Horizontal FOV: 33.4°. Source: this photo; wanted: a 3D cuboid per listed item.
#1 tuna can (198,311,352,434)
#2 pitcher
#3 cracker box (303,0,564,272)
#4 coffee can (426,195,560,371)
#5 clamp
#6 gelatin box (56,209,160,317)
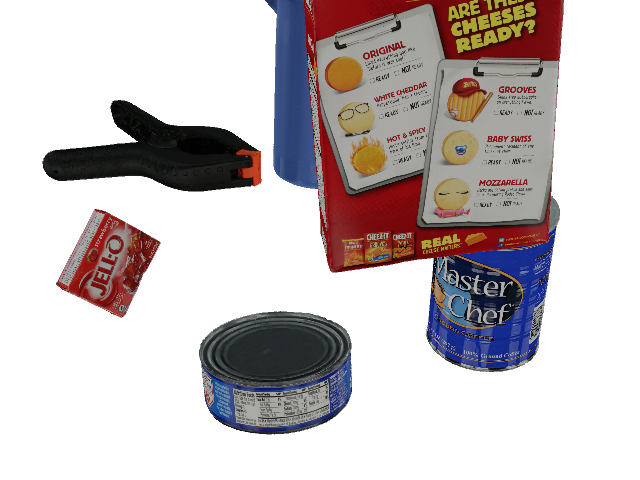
[{"bbox_3d":[-0.024,0.074,0.604,0.086,0.034,0.086,-3,22,1],"label":"tuna can"},{"bbox_3d":[0.014,-0.190,1.312,0.144,0.243,0.149,-9,29,-28],"label":"pitcher"},{"bbox_3d":[0.075,-0.092,0.736,0.164,0.214,0.072,-8,32,-5],"label":"cracker box"},{"bbox_3d":[0.149,0.029,0.934,0.103,0.140,0.103,1,32,-1],"label":"coffee can"},{"bbox_3d":[-0.133,-0.068,0.859,0.172,0.039,0.120,15,42,26],"label":"clamp"},{"bbox_3d":[-0.215,0.024,1.086,0.073,0.089,0.030,32,-11,-38],"label":"gelatin box"}]
